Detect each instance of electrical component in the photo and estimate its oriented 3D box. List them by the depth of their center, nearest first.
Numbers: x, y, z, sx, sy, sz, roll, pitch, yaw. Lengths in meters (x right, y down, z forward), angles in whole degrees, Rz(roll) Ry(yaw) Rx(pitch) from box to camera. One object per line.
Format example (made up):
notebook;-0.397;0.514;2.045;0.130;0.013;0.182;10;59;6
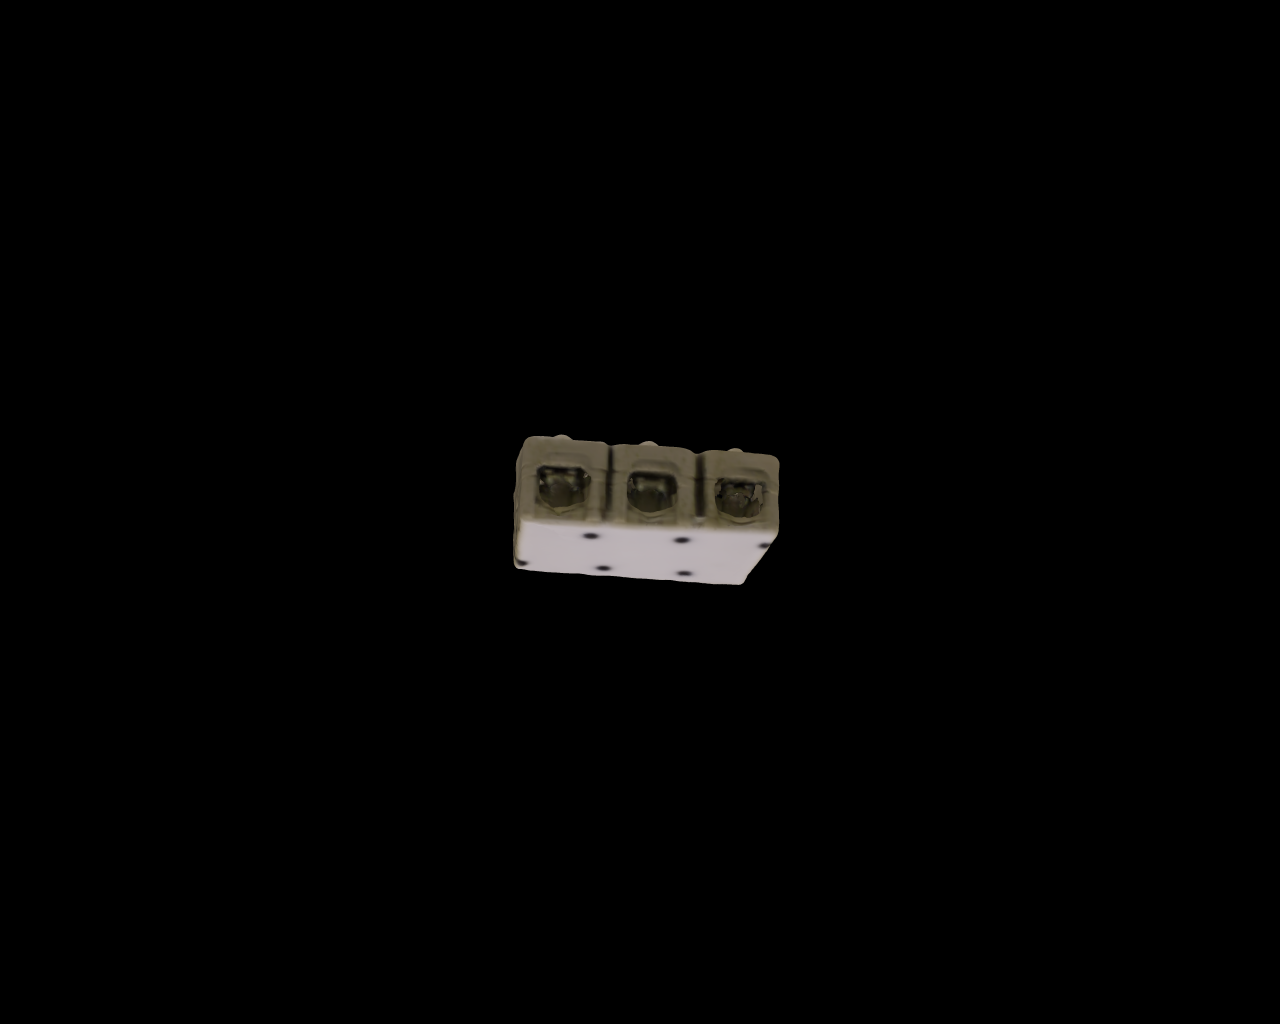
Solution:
electrical component;0.001;-0.003;0.650;0.150;0.062;0.089;4;-23;-9
